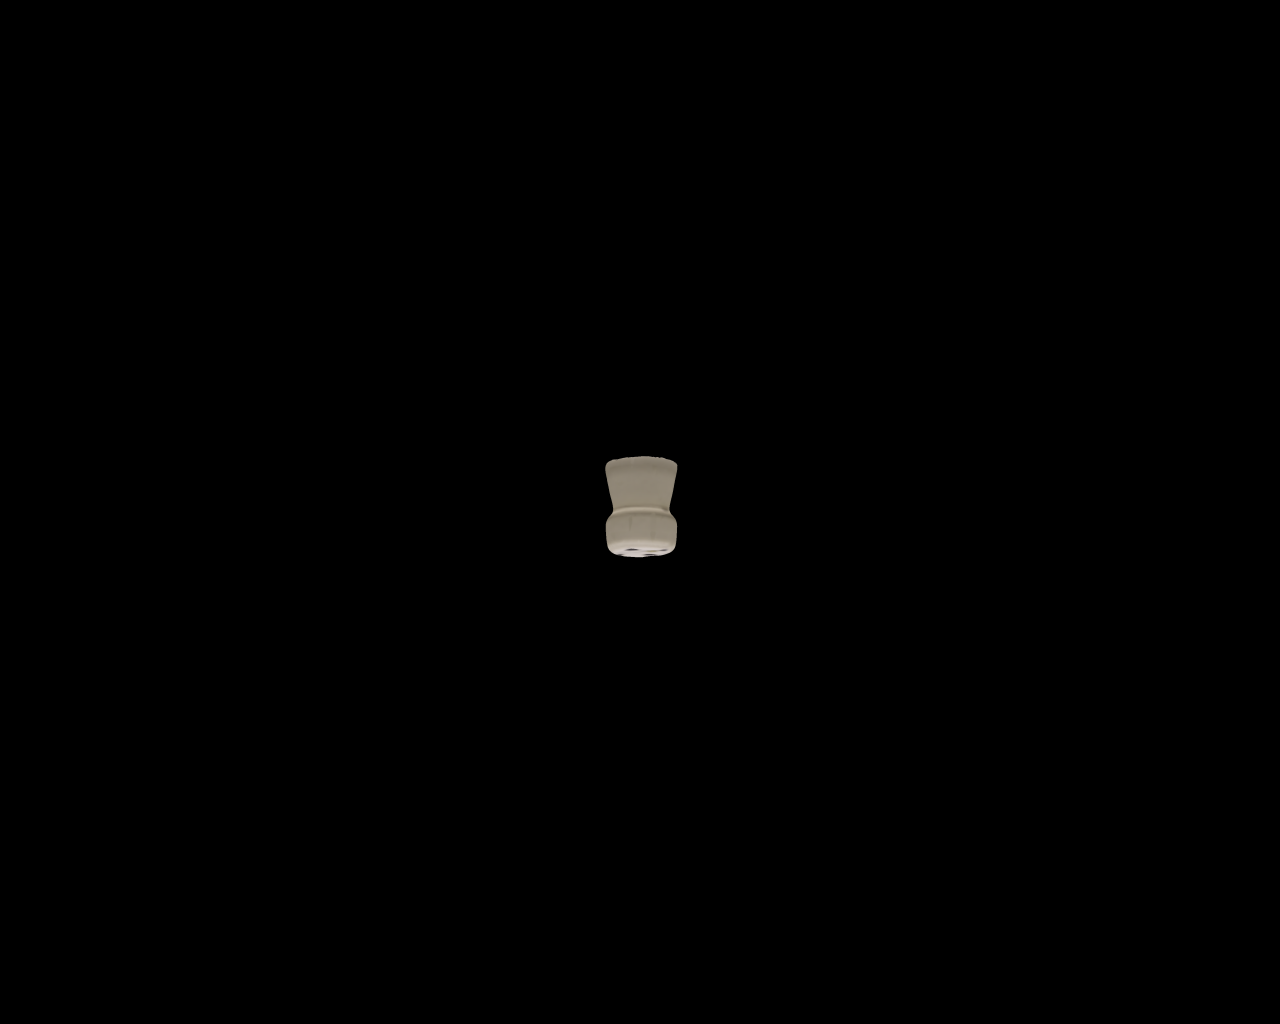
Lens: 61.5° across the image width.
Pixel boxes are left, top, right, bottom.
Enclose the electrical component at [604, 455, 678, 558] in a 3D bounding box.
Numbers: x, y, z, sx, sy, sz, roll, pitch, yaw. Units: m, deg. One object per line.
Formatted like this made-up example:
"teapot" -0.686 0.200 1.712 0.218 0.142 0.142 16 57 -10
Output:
"electrical component" 0.001 -0.003 0.650 0.045 0.055 0.045 0 -12 0
